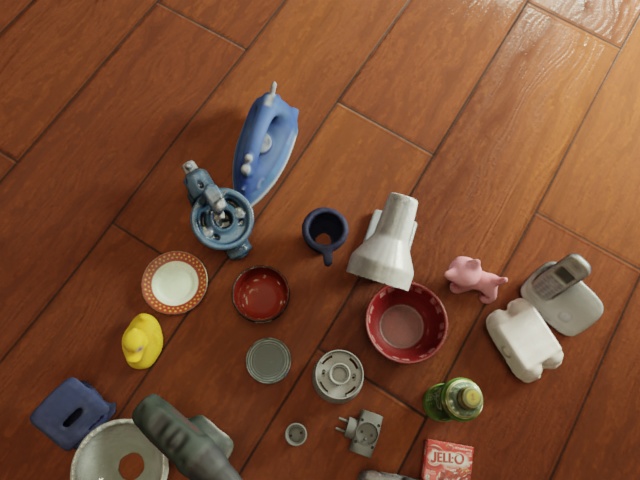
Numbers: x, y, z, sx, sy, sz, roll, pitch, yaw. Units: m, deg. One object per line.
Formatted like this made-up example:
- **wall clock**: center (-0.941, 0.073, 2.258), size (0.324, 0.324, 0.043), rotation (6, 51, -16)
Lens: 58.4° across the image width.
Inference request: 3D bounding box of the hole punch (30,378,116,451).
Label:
- **hole punch**: center (-0.441, 0.313, 1.030), size (0.101, 0.091, 0.109), rotation (40, 75, 10)

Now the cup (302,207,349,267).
- **cup**: center (0.011, 0.004, 1.148), size (0.091, 0.095, 0.118), rotation (-5, 72, -4)

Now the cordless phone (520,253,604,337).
- **cordless phone**: center (0.480, 0.100, 1.091), size (0.147, 0.185, 0.094), rotation (42, 75, 11)

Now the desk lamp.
- **desk lamp**: center (0.127, 0.010, 1.089), size (0.118, 0.213, 0.203), rotation (17, 72, 4)

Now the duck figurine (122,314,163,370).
- **duck figurine**: center (-0.341, 0.187, 1.078), size (0.077, 0.086, 0.104), rotation (4, 72, -1)

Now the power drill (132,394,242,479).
- **power drill**: center (-0.207, 0.351, 0.967), size (0.229, 0.208, 0.076), rotation (36, 74, 9)

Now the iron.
- **iron**: center (-0.126, -0.194, 1.181), size (0.118, 0.141, 0.258), rotation (16, 72, 3)

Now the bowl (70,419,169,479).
- **bowl**: center (-0.345, 0.404, 1.014), size (0.167, 0.075, 0.167), rotation (1, 72, -2)

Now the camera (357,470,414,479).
- **camera**: center (0.132, 0.482, 0.996), size (0.143, 0.101, 0.137), rotation (10, 72, 1)

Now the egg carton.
- **egg carton**: center (0.396, 0.195, 1.117), size (0.107, 0.069, 0.150), rotation (-28, 75, -11)

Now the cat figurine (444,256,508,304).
- **cat figurine**: center (0.304, 0.071, 1.128), size (0.127, 0.118, 0.067), rotation (15, 72, 2)

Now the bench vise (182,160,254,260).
- **bench vise**: center (-0.216, -0.068, 1.095), size (0.207, 0.220, 0.121), rotation (38, 75, 10)
